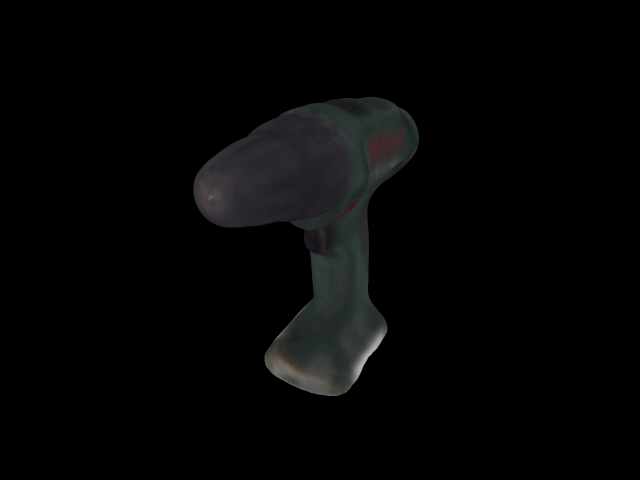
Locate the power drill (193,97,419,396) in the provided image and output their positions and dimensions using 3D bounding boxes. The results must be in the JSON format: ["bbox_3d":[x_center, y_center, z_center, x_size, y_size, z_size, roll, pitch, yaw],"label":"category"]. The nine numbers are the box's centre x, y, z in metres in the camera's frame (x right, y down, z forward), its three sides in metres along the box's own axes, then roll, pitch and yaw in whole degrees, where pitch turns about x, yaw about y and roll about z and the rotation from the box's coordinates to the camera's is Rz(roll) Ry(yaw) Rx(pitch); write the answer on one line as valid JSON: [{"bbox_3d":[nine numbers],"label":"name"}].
[{"bbox_3d":[0.004,0.001,0.400,0.075,0.208,0.230,16,37,23],"label":"power drill"}]
